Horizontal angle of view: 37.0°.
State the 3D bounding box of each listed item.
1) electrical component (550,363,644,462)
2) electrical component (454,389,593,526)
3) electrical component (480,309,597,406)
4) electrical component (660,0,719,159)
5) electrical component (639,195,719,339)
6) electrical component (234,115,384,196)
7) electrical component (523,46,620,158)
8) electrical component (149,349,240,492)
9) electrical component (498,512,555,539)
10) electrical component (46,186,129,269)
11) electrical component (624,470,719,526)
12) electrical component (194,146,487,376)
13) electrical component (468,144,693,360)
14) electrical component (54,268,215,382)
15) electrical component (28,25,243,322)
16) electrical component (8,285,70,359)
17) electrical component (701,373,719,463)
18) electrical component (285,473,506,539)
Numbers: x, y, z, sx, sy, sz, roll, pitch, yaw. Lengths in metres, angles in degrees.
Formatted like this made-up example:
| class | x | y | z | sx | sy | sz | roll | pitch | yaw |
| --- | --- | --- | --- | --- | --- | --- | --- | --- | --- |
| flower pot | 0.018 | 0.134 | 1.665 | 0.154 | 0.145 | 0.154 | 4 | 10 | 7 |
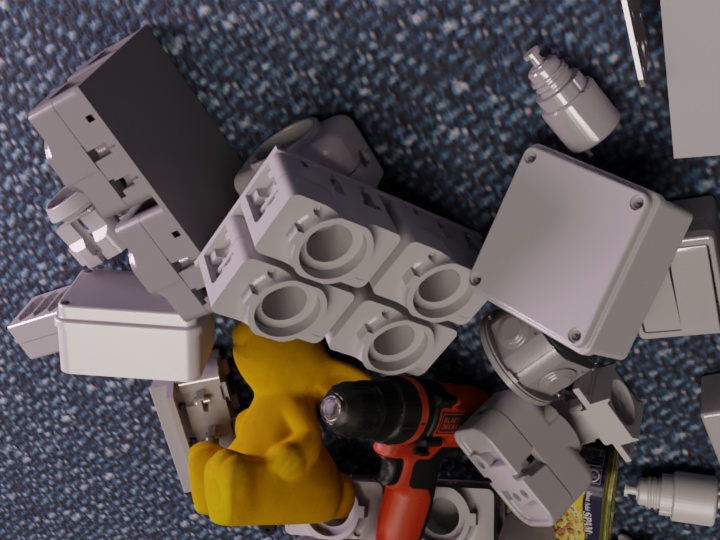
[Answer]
| class | x | y | z | sx | sy | sz | roll | pitch | yaw |
| --- | --- | --- | --- | --- | --- | --- | --- | --- | --- |
| electrical component | 0.181 | 0.111 | 0.840 | 0.064 | 0.042 | 0.081 | -24 | 114 | 35 |
| electrical component | 0.127 | 0.139 | 0.816 | 0.095 | 0.059 | 0.054 | 51 | 156 | -3 |
| electrical component | 0.131 | 0.055 | 0.794 | 0.080 | 0.080 | 0.051 | 42 | 121 | -13 |
| electrical component | 0.228 | -0.164 | 0.616 | 0.105 | 0.060 | 0.186 | -3 | 123 | 20 |
| electrical component | 0.219 | 0.006 | 0.740 | 0.062 | 0.061 | 0.096 | -7 | 122 | 23 |
| electrical component | -0.040 | -0.070 | 0.777 | 0.095 | 0.053 | 0.059 | -19 | 116 | 29 |
| electrical component | 0.134 | -0.112 | 0.697 | 0.040 | 0.040 | 0.078 | -32 | 110 | 33 |
| electrical component | -0.138 | 0.131 | 0.946 | 0.063 | 0.078 | 0.121 | -11 | 123 | -1 |
| electrical component | 0.125 | 0.235 | 0.853 | 0.043 | 0.081 | 0.043 | 12 | 127 | 17 |
| electrical component | -0.209 | -0.043 | 0.851 | 0.078 | 0.058 | 0.057 | -24 | 117 | 31 |
| electrical component | 0.254 | 0.182 | 0.867 | 0.078 | 0.040 | 0.040 | 5 | 126 | 15 |
| electrical component | -0.003 | 0.003 | 0.746 | 0.186 | 0.060 | 0.105 | 20 | 120 | -34 |
| electrical component | 0.141 | -0.013 | 0.701 | 0.109 | 0.056 | 0.108 | 32 | 103 | 44 |
| electrical component | -0.174 | 0.041 | 0.843 | 0.113 | 0.078 | 0.057 | 4 | 114 | 2 |
| electrical component | -0.144 | -0.067 | 0.781 | 0.060 | 0.105 | 0.186 | -21 | 116 | 29 |
| electrical component | -0.247 | 0.056 | 0.941 | 0.083 | 0.047 | 0.075 | -16 | 118 | 27 |
| electrical component | 0.300 | 0.110 | 0.796 | 0.077 | 0.047 | 0.065 | -15 | 118 | 27 |
| electrical component | 0.029 | 0.235 | 0.934 | 0.186 | 0.060 | 0.105 | -1 | 85 | 19 |
